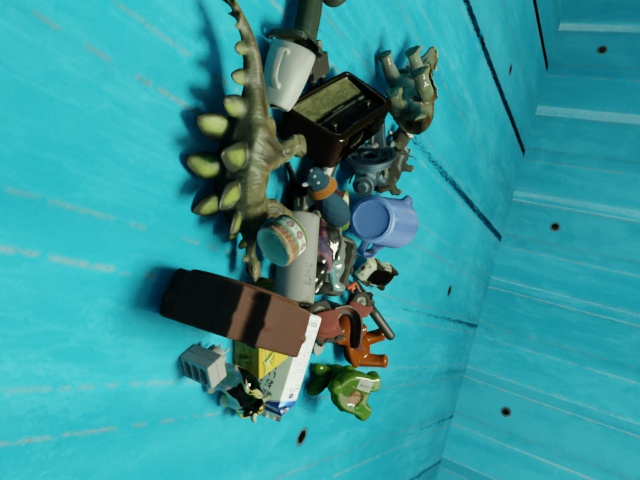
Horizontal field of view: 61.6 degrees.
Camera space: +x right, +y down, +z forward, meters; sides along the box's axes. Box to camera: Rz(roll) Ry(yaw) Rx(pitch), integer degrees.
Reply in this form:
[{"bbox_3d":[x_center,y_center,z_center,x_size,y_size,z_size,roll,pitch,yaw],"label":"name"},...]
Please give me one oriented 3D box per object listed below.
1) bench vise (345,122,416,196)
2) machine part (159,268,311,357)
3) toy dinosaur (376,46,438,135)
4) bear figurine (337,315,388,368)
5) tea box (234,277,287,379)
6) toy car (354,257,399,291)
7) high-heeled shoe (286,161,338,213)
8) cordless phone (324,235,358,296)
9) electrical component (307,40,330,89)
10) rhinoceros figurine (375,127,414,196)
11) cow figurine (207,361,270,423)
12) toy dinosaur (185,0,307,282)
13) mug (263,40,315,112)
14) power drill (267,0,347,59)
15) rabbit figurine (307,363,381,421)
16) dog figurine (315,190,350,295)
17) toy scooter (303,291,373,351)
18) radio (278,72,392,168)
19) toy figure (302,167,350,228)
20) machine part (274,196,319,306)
[{"bbox_3d":[0.129,-0.221,1.249,0.224,0.129,0.240,-47,144,-45],"label":"bench vise"},{"bbox_3d":[-0.132,0.115,0.858,0.201,0.201,0.087,34,71,-59],"label":"machine part"},{"bbox_3d":[0.216,-0.320,1.245,0.192,0.131,0.405,56,30,-40],"label":"toy dinosaur"},{"bbox_3d":[0.102,0.252,1.407,0.195,0.132,0.120,73,12,-48],"label":"bear figurine"},{"bbox_3d":[-0.114,0.170,1.049,0.098,0.068,0.169,-29,126,-52],"label":"tea box"},{"bbox_3d":[0.157,0.092,1.482,0.073,0.056,0.201,-49,153,11],"label":"toy car"},{"bbox_3d":[0.025,-0.132,1.117,0.249,0.086,0.145,-32,111,-29],"label":"high-heeled shoe"},{"bbox_3d":[0.047,0.067,1.291,0.184,0.089,0.146,38,68,-71],"label":"cordless phone"},{"bbox_3d":[-0.007,-0.340,1.054,0.063,0.021,0.093,-45,139,-42],"label":"electrical component"},{"bbox_3d":[0.192,-0.207,1.415,0.112,0.073,0.190,39,70,-48],"label":"rhinoceros figurine"},{"bbox_3d":[-0.141,0.297,1.030,0.068,0.098,0.167,-64,149,-31],"label":"cow figurine"},{"bbox_3d":[-0.116,-0.140,0.870,0.198,0.105,0.470,-28,127,-53],"label":"toy dinosaur"},{"bbox_3d":[-0.062,-0.279,0.919,0.109,0.081,0.107,-45,152,-82],"label":"mug"},{"bbox_3d":[-0.030,-0.435,0.927,0.232,0.086,0.207,18,79,-63],"label":"power drill"},{"bbox_3d":[0.047,0.366,1.351,0.159,0.170,0.121,12,90,-19],"label":"rabbit figurine"},{"bbox_3d":[-0.002,-0.003,1.133,0.191,0.109,0.219,1,98,-57],"label":"dog figurine"},{"bbox_3d":[0.045,0.198,1.234,0.184,0.075,0.135,-9,82,-22],"label":"toy scooter"},{"bbox_3d":[0.035,-0.238,1.047,0.229,0.131,0.073,-43,164,-42],"label":"radio"},{"bbox_3d":[0.009,-0.086,1.028,0.064,0.058,0.154,-47,133,-17],"label":"toy figure"},{"bbox_3d":[-0.043,0.035,1.002,0.079,0.079,0.243,28,63,-60],"label":"machine part"}]
